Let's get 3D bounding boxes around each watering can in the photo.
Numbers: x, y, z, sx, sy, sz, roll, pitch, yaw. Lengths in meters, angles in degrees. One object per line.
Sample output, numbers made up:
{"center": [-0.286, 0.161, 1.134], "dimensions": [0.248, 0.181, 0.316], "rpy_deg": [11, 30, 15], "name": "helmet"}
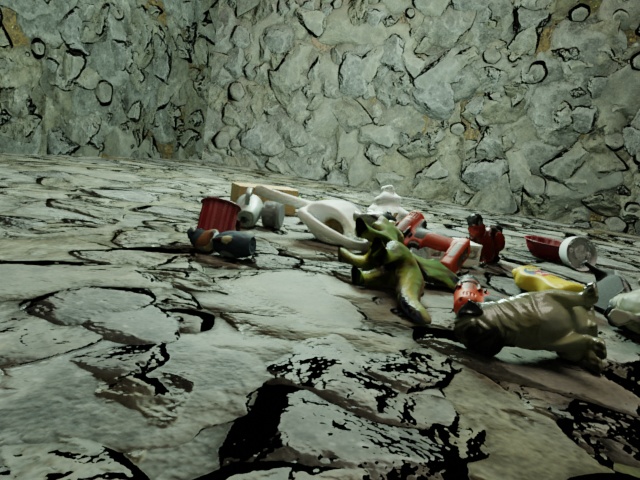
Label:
{"center": [0.004, -0.071, 1.405], "dimensions": [0.350, 0.102, 0.226], "rpy_deg": [32, 19, 20], "name": "watering can"}

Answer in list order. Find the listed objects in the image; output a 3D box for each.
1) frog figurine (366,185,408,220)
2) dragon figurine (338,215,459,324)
{"center": [0.212, -0.086, 1.578], "dimensions": [0.138, 0.158, 0.123], "rpy_deg": [14, 12, 29], "name": "frog figurine"}
{"center": [0.184, 0.055, 1.018], "dimensions": [0.242, 0.120, 0.418], "rpy_deg": [9, 25, -27], "name": "dragon figurine"}
